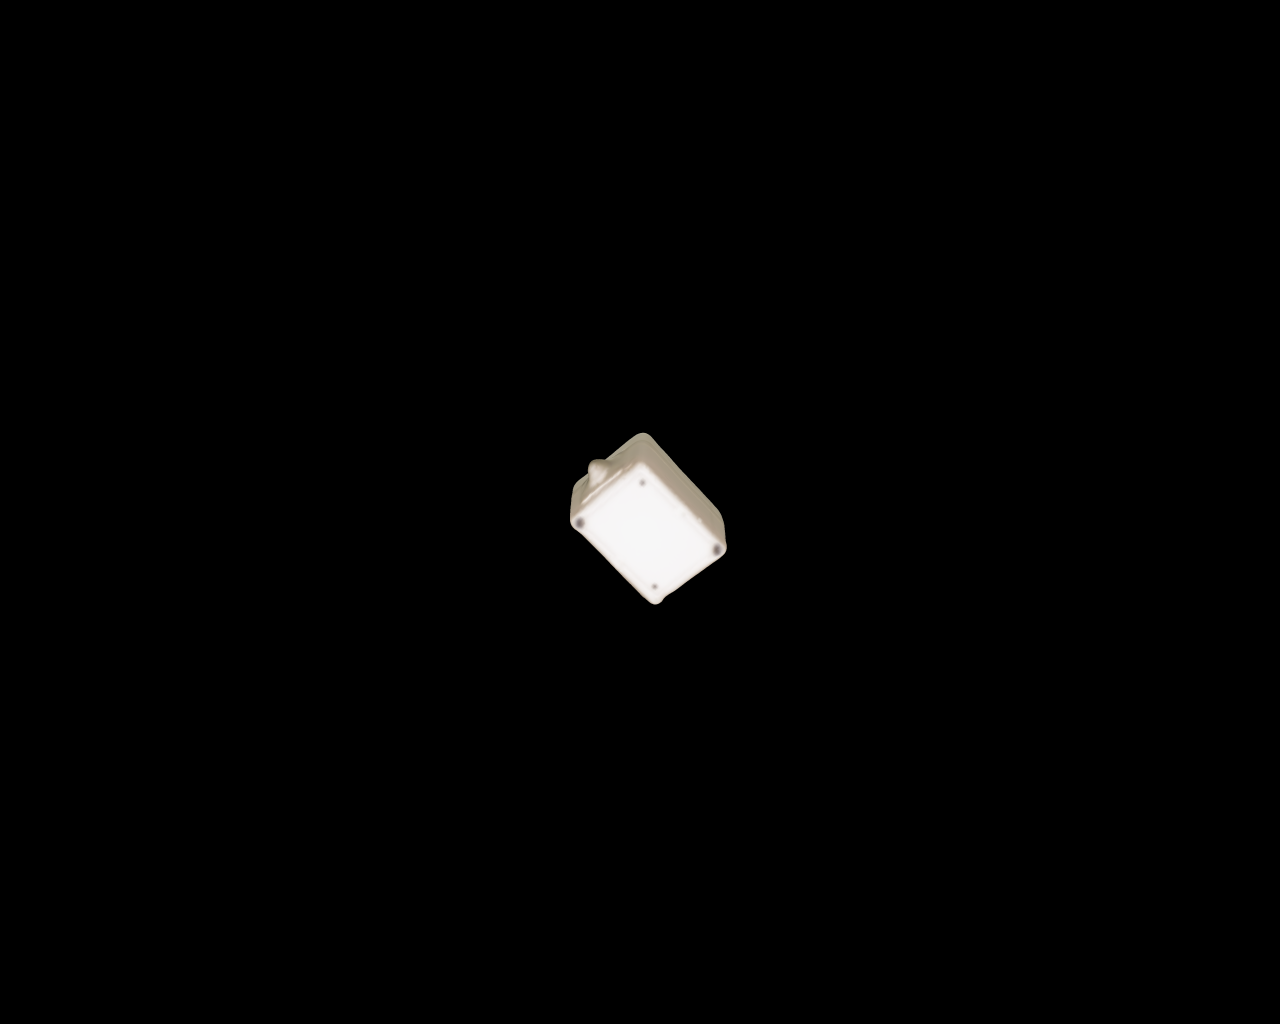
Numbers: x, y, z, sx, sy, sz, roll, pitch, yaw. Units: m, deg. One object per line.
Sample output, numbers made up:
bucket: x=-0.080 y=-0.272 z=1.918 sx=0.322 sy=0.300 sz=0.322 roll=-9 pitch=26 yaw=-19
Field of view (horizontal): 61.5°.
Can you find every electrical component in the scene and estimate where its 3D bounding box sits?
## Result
electrical component: x=0.001 y=-0.003 z=0.650 sx=0.061 sy=0.096 sz=0.061 roll=-38 pitch=20 yaw=16
